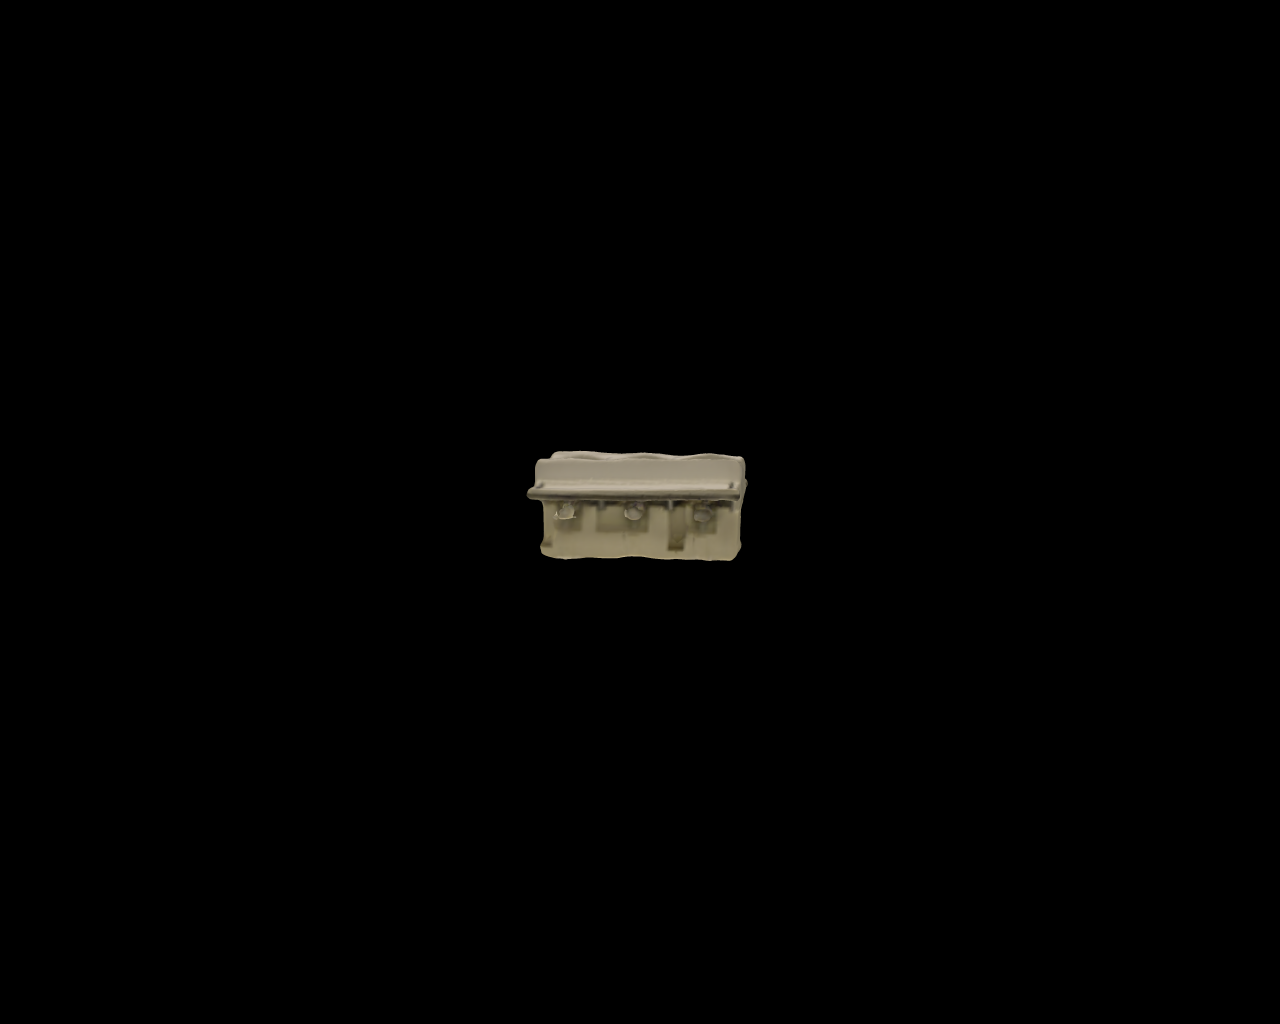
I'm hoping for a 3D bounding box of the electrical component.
[{"bbox_3d":[0.001,-0.003,0.650,0.121,0.063,0.079,1,8,9],"label":"electrical component"}]
